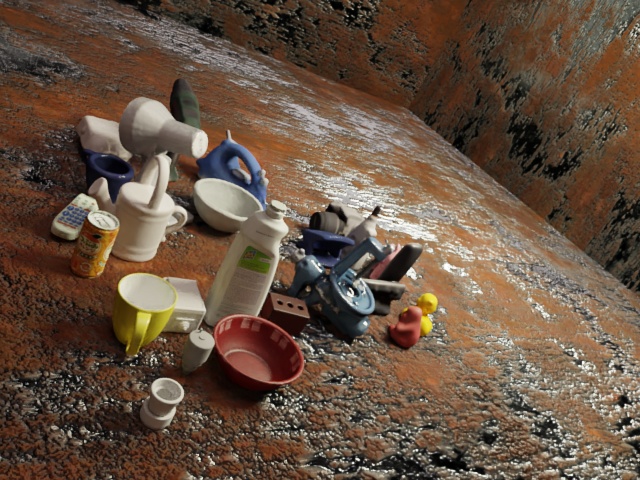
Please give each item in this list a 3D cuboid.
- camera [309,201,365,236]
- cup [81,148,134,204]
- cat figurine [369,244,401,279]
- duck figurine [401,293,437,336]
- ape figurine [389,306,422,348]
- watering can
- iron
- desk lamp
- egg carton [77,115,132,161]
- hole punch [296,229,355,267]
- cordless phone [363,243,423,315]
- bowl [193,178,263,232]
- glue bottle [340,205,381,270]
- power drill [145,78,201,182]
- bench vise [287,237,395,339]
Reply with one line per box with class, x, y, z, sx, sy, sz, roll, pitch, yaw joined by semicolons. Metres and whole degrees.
camera;0.040;-0.051;1.523;0.137;0.100;0.142;12;29;-33
cup;-0.439;-0.120;1.144;0.117;0.095;0.092;33;25;10
cat figurine;0.179;0.056;1.446;0.067;0.117;0.128;25;25;-10
duck figurine;0.241;0.167;1.337;0.077;0.086;0.104;27;24;-3
ape figurine;0.191;0.182;1.246;0.078;0.092;0.076;-3;39;-49
watering can;-0.325;-0.064;1.040;0.100;0.194;0.173;43;28;29
iron;-0.193;-0.156;1.424;0.257;0.141;0.119;43;28;28
desk lamp;-0.332;-0.167;1.207;0.203;0.213;0.118;35;25;13
egg carton;-0.499;-0.228;1.320;0.108;0.069;0.150;8;32;-38
hole punch;0.013;0.005;1.397;0.109;0.091;0.100;10;30;-36
cordless phone;0.141;0.072;1.291;0.148;0.185;0.094;7;32;-40
bowl;-0.219;-0.067;1.306;0.168;0.074;0.167;24;25;-11
glue bottle;0.108;-0.013;1.434;0.037;0.173;0.078;4;34;-44
power drill;-0.347;-0.257;1.372;0.076;0.208;0.229;12;29;-33
bench vise;0.040;0.070;1.144;0.207;0.219;0.121;26;24;-7
